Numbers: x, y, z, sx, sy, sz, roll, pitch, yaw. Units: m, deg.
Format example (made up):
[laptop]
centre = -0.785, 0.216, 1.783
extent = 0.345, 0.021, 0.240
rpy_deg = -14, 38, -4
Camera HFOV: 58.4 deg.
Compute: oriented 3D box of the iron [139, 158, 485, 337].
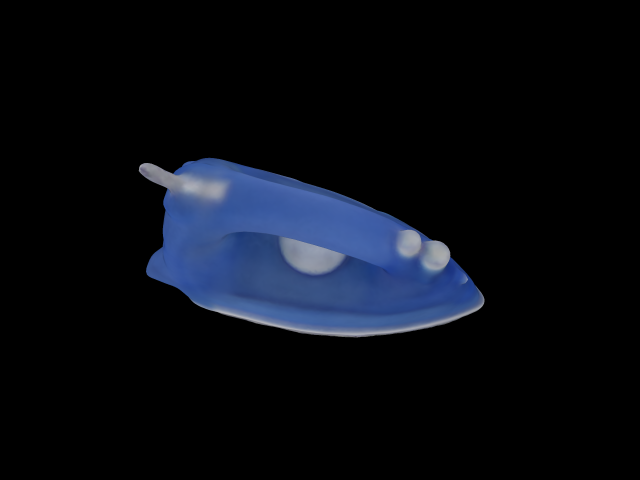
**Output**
[iron]
centre = 0.004, 0.001, 0.400
extent = 0.258, 0.141, 0.119
rpy_deg = 13, 74, 4
